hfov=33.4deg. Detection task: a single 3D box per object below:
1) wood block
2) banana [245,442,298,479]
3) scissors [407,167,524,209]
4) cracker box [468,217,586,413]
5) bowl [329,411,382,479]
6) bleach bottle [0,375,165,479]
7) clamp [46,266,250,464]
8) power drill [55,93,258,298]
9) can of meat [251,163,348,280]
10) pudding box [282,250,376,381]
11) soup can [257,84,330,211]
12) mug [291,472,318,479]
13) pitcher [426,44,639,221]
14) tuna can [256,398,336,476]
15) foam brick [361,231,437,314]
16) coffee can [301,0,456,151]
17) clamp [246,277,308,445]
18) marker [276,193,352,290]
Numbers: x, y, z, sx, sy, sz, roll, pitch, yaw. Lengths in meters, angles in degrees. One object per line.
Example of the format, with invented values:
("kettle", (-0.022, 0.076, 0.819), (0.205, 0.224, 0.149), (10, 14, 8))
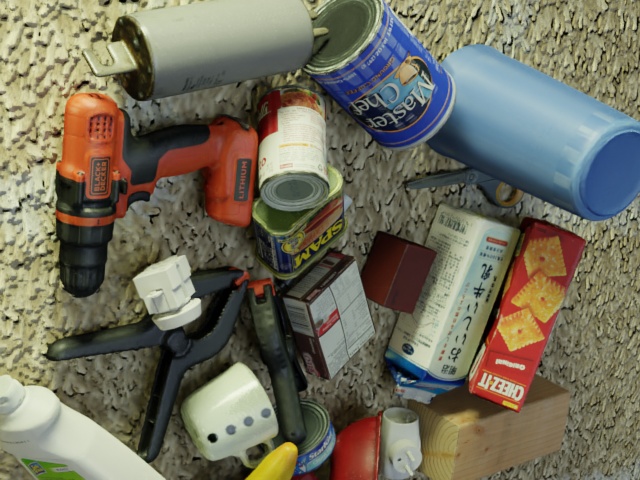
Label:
("wood block", (0.215, 0.237, 1.367), (0.205, 0.091, 0.090), (-9, 114, -37))
("banana", (-0.097, 0.273, 1.104), (0.198, 0.037, 0.069), (-28, 132, 10))
("scissors", (0.182, -0.061, 1.264), (0.201, 0.016, 0.096), (-26, 123, -28))
("cracker box", (0.243, 0.081, 1.284), (0.164, 0.072, 0.214), (-30, 141, -81))
("bowl", (0.039, 0.276, 1.230), (0.055, 0.162, 0.162), (4, 111, 3))
("bleach bottle", (-0.218, 0.211, 0.998), (0.250, 0.103, 0.068), (58, 33, -38))
("clamp", (-0.145, 0.109, 1.050), (0.209, 0.036, 0.164), (-38, 120, -23))
("power drill", (-0.150, -0.042, 0.972), (0.187, 0.057, 0.184), (-7, 114, -38))
("can of meat", (-0.020, -0.023, 1.066), (0.102, 0.057, 0.084), (-41, 155, -20))
("pudding box", (0.012, 0.082, 1.161), (0.089, 0.039, 0.113), (-43, 133, -35))
("soup can", (-0.025, -0.087, 1.014), (0.068, 0.069, 0.102), (29, 47, -43))
("mug", (-0.040, 0.301, 1.184), (0.081, 0.093, 0.117), (-37, 109, -28))
("pitcher", (0.233, -0.111, 1.129), (0.149, 0.243, 0.145), (-31, 128, -18))
("tuna can", (-0.027, 0.215, 1.164), (0.086, 0.086, 0.034), (-36, 129, -22))
("foam brick", (0.085, 0.036, 1.201), (0.052, 0.051, 0.078), (17, 98, -42))
("coffee can", (0.056, -0.167, 1.056), (0.140, 0.103, 0.103), (39, 82, -42))
("clamp", (-0.042, 0.124, 1.105), (0.039, 0.120, 0.171), (-18, 120, 1))
("marker", (-0.007, 0.001, 1.133), (0.121, 0.020, 0.020), (-54, 132, -7))
